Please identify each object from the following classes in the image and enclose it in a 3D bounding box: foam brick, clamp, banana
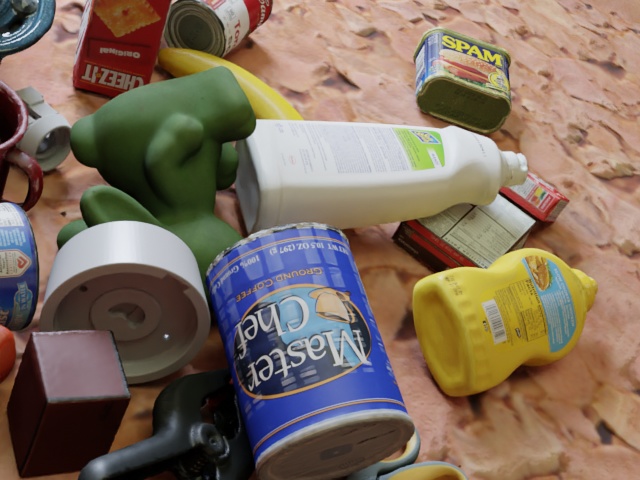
[{"bbox_3d":[-0.153,0.099,0.645,0.052,0.078,0.051,1,46,-31],"label":"foam brick"},{"bbox_3d":[-0.070,0.144,0.660,0.120,0.039,0.171,52,28,-8],"label":"clamp"},{"bbox_3d":[-0.062,-0.115,0.952,0.069,0.037,0.198,-23,61,-43],"label":"banana"}]

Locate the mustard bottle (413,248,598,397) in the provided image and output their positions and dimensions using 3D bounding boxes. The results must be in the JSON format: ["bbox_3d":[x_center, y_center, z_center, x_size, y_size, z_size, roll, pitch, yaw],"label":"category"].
[{"bbox_3d":[0.163,0.057,0.867,0.191,0.058,0.096,-13,83,-39],"label":"mustard bottle"}]

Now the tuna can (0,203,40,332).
[{"bbox_3d":[-0.212,0.018,0.691,0.033,0.086,0.086,-4,49,-34],"label":"tuna can"}]

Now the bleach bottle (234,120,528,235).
[{"bbox_3d":[0.059,-0.052,0.888,0.250,0.068,0.102,-1,48,-18],"label":"bleach bottle"}]

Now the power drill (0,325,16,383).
[{"bbox_3d":[-0.249,0.111,0.594,0.184,0.057,0.187,28,40,0],"label":"power drill"}]

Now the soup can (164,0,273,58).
[{"bbox_3d":[-0.096,-0.215,1.015,0.068,0.069,0.102,32,41,5],"label":"soup can"}]

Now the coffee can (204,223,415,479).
[{"bbox_3d":[-0.009,0.075,0.692,0.102,0.103,0.140,-1,58,-30],"label":"coffee can"}]

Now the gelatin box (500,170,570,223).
[{"bbox_3d":[0.194,-0.049,1.002,0.073,0.030,0.089,39,12,15],"label":"gelatin box"}]

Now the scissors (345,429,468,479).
[{"bbox_3d":[0.007,0.163,0.714,0.201,0.016,0.096,-1,43,-25],"label":"scissors"}]

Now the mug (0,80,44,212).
[{"bbox_3d":[-0.249,-0.058,0.753,0.117,0.082,0.093,27,40,-1],"label":"mug"}]

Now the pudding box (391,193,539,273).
[{"bbox_3d":[0.130,-0.008,0.945,0.090,0.039,0.113,38,43,13],"label":"pudding box"}]

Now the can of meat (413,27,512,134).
[{"bbox_3d":[0.148,-0.164,1.106,0.102,0.058,0.084,18,44,-11],"label":"can of meat"}]

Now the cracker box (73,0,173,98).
[{"bbox_3d":[-0.154,-0.251,0.908,0.072,0.214,0.164,13,42,-15],"label":"cracker box"}]
